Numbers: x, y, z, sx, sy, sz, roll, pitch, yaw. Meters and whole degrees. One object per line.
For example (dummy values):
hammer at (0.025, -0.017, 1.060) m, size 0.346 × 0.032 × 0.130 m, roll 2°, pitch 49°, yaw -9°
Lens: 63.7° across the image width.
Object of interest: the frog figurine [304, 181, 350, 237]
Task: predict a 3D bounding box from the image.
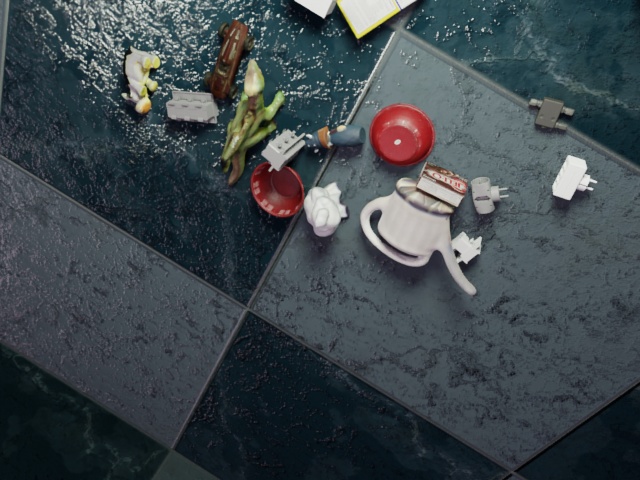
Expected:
frog figurine at (0.004, -0.067, 1.333) m, size 0.123 × 0.163 × 0.134 m, roll 10°, pitch 122°, yaw 18°

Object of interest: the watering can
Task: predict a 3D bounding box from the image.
watering can at (0.267, -0.017, 1.285) m, size 0.349 × 0.106 × 0.219 m, roll 29°, pitch 125°, yaw 14°

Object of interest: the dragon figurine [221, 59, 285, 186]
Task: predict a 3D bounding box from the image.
dragon figurine at (-0.199, -0.249, 1.264) m, size 0.122 × 0.248 × 0.402 m, roll 24°, pitch 123°, yaw 1°
